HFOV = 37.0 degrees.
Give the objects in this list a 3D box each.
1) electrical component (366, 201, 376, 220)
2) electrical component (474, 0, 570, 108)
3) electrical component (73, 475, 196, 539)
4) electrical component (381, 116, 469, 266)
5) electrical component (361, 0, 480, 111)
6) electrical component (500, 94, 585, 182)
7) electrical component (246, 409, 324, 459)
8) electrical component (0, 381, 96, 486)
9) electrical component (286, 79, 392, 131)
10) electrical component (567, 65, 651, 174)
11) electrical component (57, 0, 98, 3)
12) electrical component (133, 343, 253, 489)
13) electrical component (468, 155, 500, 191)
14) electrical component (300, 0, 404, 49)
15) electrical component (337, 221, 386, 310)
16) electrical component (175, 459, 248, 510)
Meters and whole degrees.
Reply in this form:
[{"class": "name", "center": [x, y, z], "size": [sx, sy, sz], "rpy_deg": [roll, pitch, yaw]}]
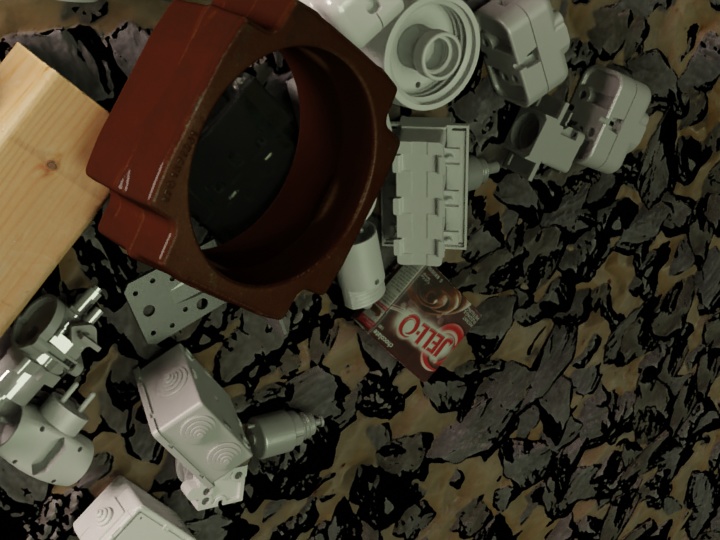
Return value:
[{"class": "electrical component", "center": [-0.037, -0.028, 0.916], "size": [0.138, 0.074, 0.052], "rpy_deg": [-47, 131, -6]}, {"class": "electrical component", "center": [0.149, -0.204, 0.971], "size": [0.059, 0.054, 0.095], "rpy_deg": [-37, 129, -15]}, {"class": "electrical component", "center": [-0.202, 0.225, 0.937], "size": [0.061, 0.061, 0.096], "rpy_deg": [-47, 131, -6]}, {"class": "electrical component", "center": [0.056, -0.069, 0.960], "size": [0.079, 0.063, 0.121], "rpy_deg": [3, 119, 9]}, {"class": "electrical component", "center": [0.052, -0.187, 0.907], "size": [0.108, 0.060, 0.108], "rpy_deg": [-16, 121, -28]}, {"class": "electrical component", "center": [0.178, -0.125, 1.037], "size": [0.064, 0.042, 0.081], "rpy_deg": [17, 105, -35]}, {"class": "electrical component", "center": [-0.070, 0.150, 1.006], "size": [0.078, 0.040, 0.040], "rpy_deg": [-11, 118, -32]}, {"class": "electrical component", "center": [-0.246, 0.125, 0.867], "size": [0.079, 0.043, 0.077], "rpy_deg": [-51, 131, -3]}, {"class": "electrical component", "center": [-0.014, -0.131, 0.888], "size": [0.062, 0.061, 0.096], "rpy_deg": [-29, 127, -20]}, {"class": "electrical component", "center": [0.244, -0.147, 1.067], "size": [0.059, 0.054, 0.095], "rpy_deg": [13, 105, -39]}, {"class": "electrical component", "center": [-0.233, -0.218, 0.694], "size": [0.138, 0.052, 0.073], "rpy_deg": [-4, 115, -33]}, {"class": "electrical component", "center": [-0.139, 0.121, 0.905], "size": [0.048, 0.099, 0.099], "rpy_deg": [-34, 130, 1]}, {"class": "electrical component", "center": [0.105, -0.092, 1.010], "size": [0.061, 0.035, 0.035], "rpy_deg": [-15, 121, -31]}, {"class": "electrical component", "center": [-0.020, -0.207, 0.822], "size": [0.059, 0.095, 0.053], "rpy_deg": [-44, 130, -9]}, {"class": "electrical component", "center": [0.000, 0.000, 0.977], "size": [0.043, 0.043, 0.081], "rpy_deg": [-27, 126, -22]}, {"class": "electrical component", "center": [-0.136, 0.181, 0.965], "size": [0.066, 0.055, 0.048], "rpy_deg": [-6, 116, -33]}]
